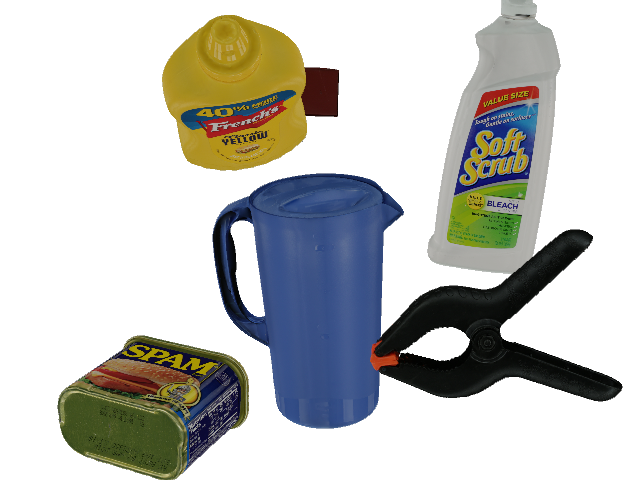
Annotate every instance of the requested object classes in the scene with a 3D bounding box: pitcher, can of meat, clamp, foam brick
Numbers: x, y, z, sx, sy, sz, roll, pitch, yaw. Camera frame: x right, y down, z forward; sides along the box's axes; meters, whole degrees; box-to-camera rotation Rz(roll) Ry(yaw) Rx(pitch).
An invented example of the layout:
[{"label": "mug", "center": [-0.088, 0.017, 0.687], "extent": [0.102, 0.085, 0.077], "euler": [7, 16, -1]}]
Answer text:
[{"label": "pitcher", "center": [-0.009, 0.061, 1.075], "extent": [0.144, 0.243, 0.149], "euler": [-20, 27, -37]}, {"label": "can of meat", "center": [-0.112, 0.111, 0.716], "extent": [0.102, 0.057, 0.083], "euler": [10, 22, 22]}, {"label": "clamp", "center": [0.123, 0.074, 0.739], "extent": [0.171, 0.120, 0.039], "euler": [-21, 1, 12]}, {"label": "foam brick", "center": [-0.024, -0.161, 1.153], "extent": [0.078, 0.051, 0.053], "euler": [-1, 11, -18]}]

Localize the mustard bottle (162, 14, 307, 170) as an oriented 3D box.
[{"label": "mustard bottle", "center": [-0.058, -0.104, 0.731], "extent": [0.096, 0.058, 0.191], "euler": [-10, -13, -3]}]

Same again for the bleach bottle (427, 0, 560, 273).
[{"label": "bleach bottle", "center": [0.159, -0.098, 0.974], "extent": [0.103, 0.251, 0.068], "euler": [8, 22, 12]}]
